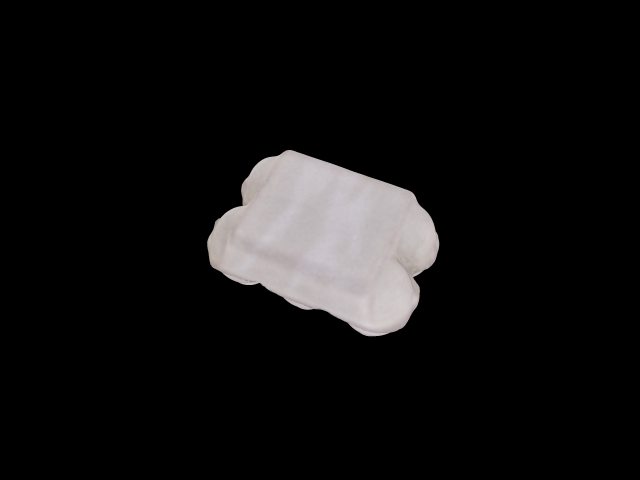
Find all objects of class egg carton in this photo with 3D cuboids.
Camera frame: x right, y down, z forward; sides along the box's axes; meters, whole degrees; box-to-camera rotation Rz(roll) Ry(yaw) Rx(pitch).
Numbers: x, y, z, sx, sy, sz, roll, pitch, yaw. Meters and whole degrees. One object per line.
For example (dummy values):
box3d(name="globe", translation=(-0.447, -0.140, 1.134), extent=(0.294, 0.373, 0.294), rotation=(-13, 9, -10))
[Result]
box3d(name="egg carton", translation=(0.004, 0.001, 0.400), extent=(0.150, 0.069, 0.107), rotation=(20, 59, 13))
